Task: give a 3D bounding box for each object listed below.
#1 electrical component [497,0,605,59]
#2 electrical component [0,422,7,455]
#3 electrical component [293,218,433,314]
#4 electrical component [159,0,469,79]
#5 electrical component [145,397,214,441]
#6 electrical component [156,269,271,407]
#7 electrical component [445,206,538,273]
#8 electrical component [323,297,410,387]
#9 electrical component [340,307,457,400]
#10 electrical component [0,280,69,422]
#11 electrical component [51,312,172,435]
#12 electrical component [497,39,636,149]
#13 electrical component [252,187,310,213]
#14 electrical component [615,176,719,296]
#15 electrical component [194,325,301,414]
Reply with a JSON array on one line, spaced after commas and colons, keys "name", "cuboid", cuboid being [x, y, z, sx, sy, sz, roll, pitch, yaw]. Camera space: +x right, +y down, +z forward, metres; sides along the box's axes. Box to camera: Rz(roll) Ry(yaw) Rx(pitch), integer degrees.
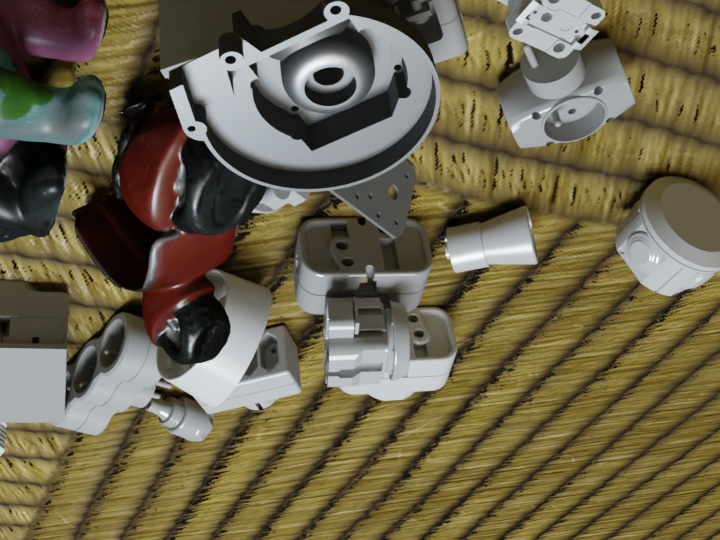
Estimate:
[{"name": "electrical component", "cuboid": [0.103, -0.156, 0.601, 0.081, 0.063, 0.042, 15, 139, -29]}, {"name": "electrical component", "cuboid": [-0.306, 0.117, 0.863, 0.043, 0.081, 0.043, -6, 143, -4]}, {"name": "electrical component", "cuboid": [0.000, 0.000, 0.794, 0.095, 0.053, 0.059, -1, 143, -11]}, {"name": "electrical component", "cuboid": [-0.026, -0.138, 0.574, 0.150, 0.089, 0.061, -16, 143, 10]}, {"name": "electrical component", "cuboid": [-0.161, 0.128, 0.947, 0.061, 0.035, 0.035, 28, 130, -35]}, {"name": "electrical component", "cuboid": [-0.106, 0.050, 0.806, 0.064, 0.099, 0.099, 29, 129, -32]}, {"name": "electrical component", "cuboid": [0.096, -0.020, 0.800, 0.065, 0.044, 0.044, -11, 144, 12]}, {"name": "electrical component", "cuboid": [0.004, 0.051, 0.768, 0.057, 0.058, 0.078, -1, 143, -5]}, {"name": "electrical component", "cuboid": [0.027, 0.070, 0.893, 0.095, 0.053, 0.059, -2, 143, -10]}, {"name": "electrical component", "cuboid": [-0.316, 0.061, 0.804, 0.186, 0.060, 0.105, 2, 142, -15]}, {"name": "electrical component", "cuboid": [-0.190, 0.090, 0.875, 0.074, 0.052, 0.138, 21, 134, -34]}, {"name": "electrical component", "cuboid": [0.123, -0.119, 0.668, 0.077, 0.044, 0.079, -21, 146, 16]}, {"name": "electrical component", "cuboid": [-0.056, -0.064, 0.694, 0.048, 0.066, 0.055, 36, 147, -24]}, {"name": "electrical component", "cuboid": [0.233, -0.025, 0.791, 0.080, 0.080, 0.051, 7, 146, -20]}, {"name": "electrical component", "cuboid": [-0.090, 0.093, 0.905, 0.083, 0.047, 0.075, -14, 144, 7]}]
